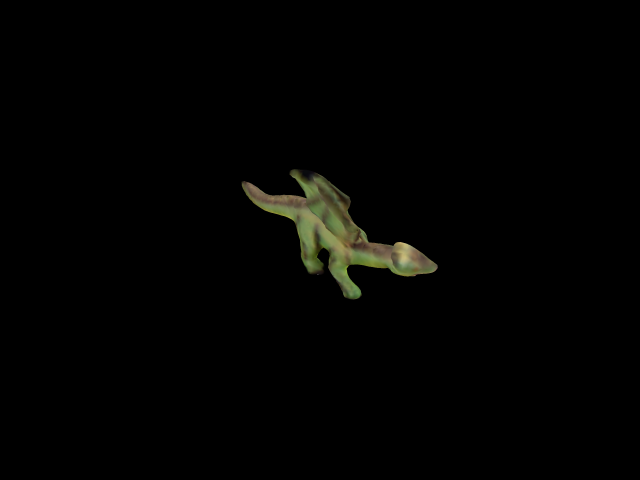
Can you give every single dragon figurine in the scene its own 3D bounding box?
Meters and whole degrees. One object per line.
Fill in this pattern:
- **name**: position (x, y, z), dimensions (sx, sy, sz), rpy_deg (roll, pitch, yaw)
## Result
- **dragon figurine**: position (0.003, -0.043, 0.850), dimensions (0.413, 0.124, 0.237), rpy_deg (33, -24, 17)
